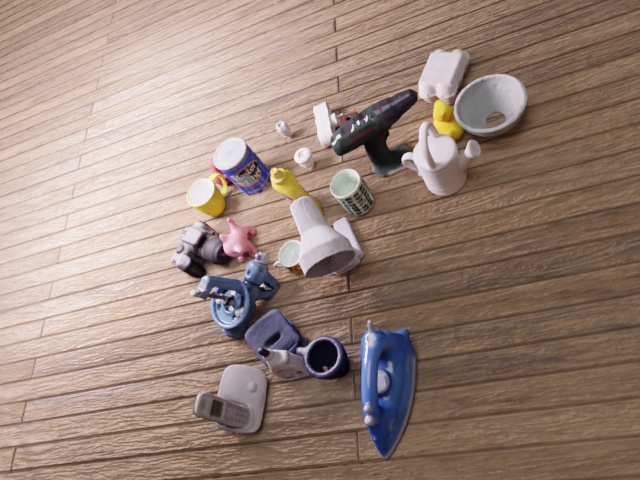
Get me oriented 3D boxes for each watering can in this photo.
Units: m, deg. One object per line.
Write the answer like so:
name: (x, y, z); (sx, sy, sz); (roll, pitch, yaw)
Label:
watering can: (0.268, -0.192, 1.281); (0.172, 0.195, 0.101); (-21, 56, 17)

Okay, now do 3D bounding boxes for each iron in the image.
iron: (0.116, 0.290, 1.132); (0.118, 0.142, 0.258); (-7, 61, 24)

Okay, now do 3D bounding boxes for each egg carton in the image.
egg carton: (0.315, -0.419, 1.459); (0.107, 0.070, 0.150); (12, 70, 32)

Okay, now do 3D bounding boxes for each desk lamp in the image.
desk lamp: (0.012, 0.005, 1.296); (0.118, 0.214, 0.203); (-30, 54, 11)

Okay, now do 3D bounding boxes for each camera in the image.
camera: (-0.311, 0.028, 1.524); (0.136, 0.101, 0.143); (20, 74, 34)

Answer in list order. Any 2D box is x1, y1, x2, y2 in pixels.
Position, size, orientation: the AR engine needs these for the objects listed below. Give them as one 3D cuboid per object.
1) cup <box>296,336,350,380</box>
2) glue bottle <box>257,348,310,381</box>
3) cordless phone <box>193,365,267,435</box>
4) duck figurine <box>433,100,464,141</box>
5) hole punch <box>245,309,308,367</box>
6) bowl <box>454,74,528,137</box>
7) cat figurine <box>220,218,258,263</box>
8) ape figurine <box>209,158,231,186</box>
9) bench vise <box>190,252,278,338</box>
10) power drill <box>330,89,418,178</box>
cup: (0.013, 0.260, 1.231); (0.117, 0.095, 0.092); (7, 67, 30)
glue bottle: (-0.085, 0.261, 1.233); (0.078, 0.174, 0.037); (-17, 57, 19)
cordless phone: (-0.198, 0.337, 1.243); (0.094, 0.186, 0.147); (-8, 61, 24)
duck figurine: (0.304, -0.293, 1.386); (0.077, 0.086, 0.104); (-23, 56, 16)
hole punch: (-0.100, 0.227, 1.310); (0.108, 0.091, 0.100); (-42, 53, 2)
bowl: (0.405, -0.302, 1.345); (0.167, 0.075, 0.167); (-12, 59, 22)
cat figurine: (-0.216, 0.000, 1.479); (0.067, 0.118, 0.127); (-24, 55, 14)
ape figurine: (-0.283, -0.202, 1.640); (0.076, 0.092, 0.077); (-25, 55, 14)
bench vise: (-0.210, 0.110, 1.351); (0.121, 0.220, 0.207); (5, 67, 30)
power drill: (0.150, -0.246, 1.364); (0.229, 0.209, 0.075); (-23, 56, 15)
